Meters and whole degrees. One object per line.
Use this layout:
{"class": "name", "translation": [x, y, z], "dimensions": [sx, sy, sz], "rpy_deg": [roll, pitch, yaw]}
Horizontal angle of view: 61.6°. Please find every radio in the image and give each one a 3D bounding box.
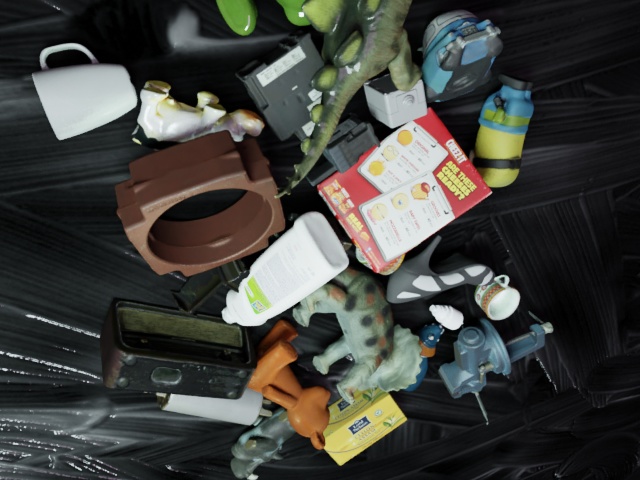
{"class": "radio", "translation": [-0.219, 0.174, 0.842], "dimensions": [0.229, 0.131, 0.073], "rpy_deg": [13, 113, -26]}

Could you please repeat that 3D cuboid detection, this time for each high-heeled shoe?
{"class": "high-heeled shoe", "translation": [0.225, 0.083, 0.976], "dimensions": [0.248, 0.086, 0.145], "rpy_deg": [30, 96, -39]}

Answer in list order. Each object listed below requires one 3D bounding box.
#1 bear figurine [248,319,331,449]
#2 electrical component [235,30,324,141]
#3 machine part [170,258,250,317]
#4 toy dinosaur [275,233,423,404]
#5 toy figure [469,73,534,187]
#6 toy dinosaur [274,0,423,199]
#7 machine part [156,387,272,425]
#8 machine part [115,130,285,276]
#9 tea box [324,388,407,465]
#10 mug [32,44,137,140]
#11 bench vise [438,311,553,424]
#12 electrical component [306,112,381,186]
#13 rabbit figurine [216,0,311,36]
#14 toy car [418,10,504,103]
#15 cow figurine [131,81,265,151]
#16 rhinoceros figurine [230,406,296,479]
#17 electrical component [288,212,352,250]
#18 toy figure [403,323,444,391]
{"class": "bear figurine", "translation": [-0.037, 0.256, 0.938], "dimensions": [0.196, 0.120, 0.132], "rpy_deg": [41, 102, -10]}
{"class": "electrical component", "translation": [-0.036, -0.207, 0.759], "dimensions": [0.115, 0.058, 0.134], "rpy_deg": [-33, 123, 0]}
{"class": "machine part", "translation": [-0.173, 0.067, 0.845], "dimensions": [0.139, 0.084, 0.039], "rpy_deg": [-38, 154, 15]}
{"class": "toy dinosaur", "translation": [0.066, 0.134, 0.947], "dimensions": [0.192, 0.131, 0.404], "rpy_deg": [-29, 115, -25]}
{"class": "toy figure", "translation": [0.300, -0.175, 0.884], "dimensions": [0.082, 0.089, 0.180], "rpy_deg": [4, 117, -16]}
{"class": "toy dinosaur", "translation": [0.058, -0.265, 0.671], "dimensions": [0.198, 0.105, 0.471], "rpy_deg": [7, 103, -61]}
{"class": "machine part", "translation": [-0.189, 0.270, 0.938], "dimensions": [0.243, 0.079, 0.079], "rpy_deg": [21, 107, -27]}
{"class": "machine part", "translation": [-0.157, -0.045, 0.734], "dimensions": [0.201, 0.087, 0.200], "rpy_deg": [-19, 151, -6]}
{"class": "tea box", "translation": [0.079, 0.366, 1.094], "dimensions": [0.170, 0.068, 0.098], "rpy_deg": [-35, 124, 0]}
{"class": "mug", "translation": [-0.290, -0.189, 0.667], "dimensions": [0.107, 0.081, 0.109], "rpy_deg": [-19, 88, -19]}
{"class": "bench vise", "translation": [0.368, 0.238, 1.110], "dimensions": [0.241, 0.129, 0.223], "rpy_deg": [-22, 124, -3]}
{"class": "electrical component", "translation": [0.024, -0.136, 0.810], "dimensions": [0.119, 0.075, 0.047], "rpy_deg": [-32, 123, 1]}
{"class": "rabbit figurine", "translation": [-0.079, -0.340, 0.660], "dimensions": [0.170, 0.121, 0.159], "rpy_deg": [12, 119, -6]}
{"class": "toy car", "translation": [0.191, -0.274, 0.779], "dimensions": [0.109, 0.161, 0.103], "rpy_deg": [-20, 78, -2]}
{"class": "cow figurine", "translation": [-0.164, -0.149, 0.733], "dimensions": [0.167, 0.068, 0.098], "rpy_deg": [11, 117, -22]}
{"class": "rhinoceros figurine", "translation": [-0.102, 0.377, 1.034], "dimensions": [0.190, 0.073, 0.112], "rpy_deg": [-44, 133, 3]}
{"class": "electrical component", "translation": [-0.001, -0.003, 0.868], "dimensions": [0.102, 0.078, 0.045], "rpy_deg": [9, 128, -32]}
{"class": "toy figure", "translation": [0.198, 0.229, 1.073], "dimensions": [0.058, 0.064, 0.154], "rpy_deg": [21, 106, 4]}
